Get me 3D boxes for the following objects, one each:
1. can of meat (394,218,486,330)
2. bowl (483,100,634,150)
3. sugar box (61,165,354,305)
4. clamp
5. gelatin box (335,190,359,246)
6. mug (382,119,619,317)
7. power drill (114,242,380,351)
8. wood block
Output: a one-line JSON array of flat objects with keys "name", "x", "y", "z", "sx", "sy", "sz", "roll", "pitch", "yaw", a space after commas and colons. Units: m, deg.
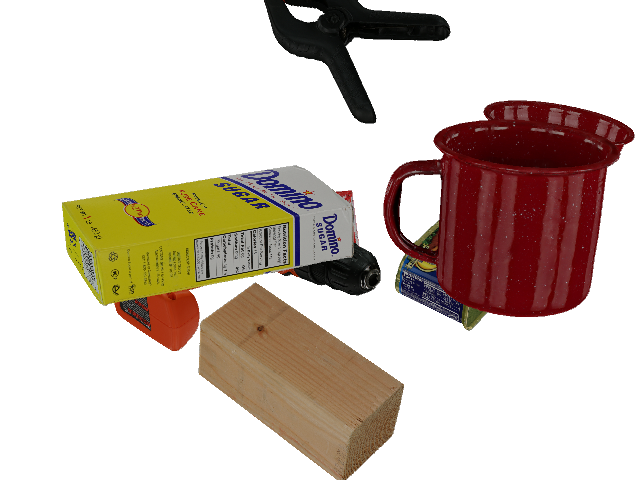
[{"name": "can of meat", "x": 0.134, "y": 0.029, "z": 1.043, "sx": 0.084, "sy": 0.057, "sz": 0.101, "roll": 26, "pitch": 44, "yaw": 27}, {"name": "bowl", "x": 0.253, "y": -0.104, "z": 1.157, "sx": 0.162, "sy": 0.055, "sz": 0.162, "roll": 6, "pitch": 22, "yaw": -3}, {"name": "sugar box", "x": -0.075, "y": -0.008, "z": 0.717, "sx": 0.176, "sy": 0.048, "sz": 0.093, "roll": -14, "pitch": 27, "yaw": -22}, {"name": "clamp", "x": 0.025, "y": -0.187, "z": 0.933, "sx": 0.120, "sy": 0.171, "sz": 0.039, "roll": -39, "pitch": -21, "yaw": -19}, {"name": "gelatin box", "x": 0.006, "y": -0.013, "z": 1.264, "sx": 0.073, "sy": 0.089, "sz": 0.030, "roll": -3, "pitch": 29, "yaw": 9}, {"name": "mug", "x": 0.091, "y": -0.012, "z": 0.556, "sx": 0.117, "sy": 0.081, "sz": 0.093, "roll": 2, "pitch": 21, "yaw": 2}, {"name": "power drill", "x": -0.067, "y": 0.028, "z": 0.900, "sx": 0.187, "sy": 0.057, "sz": 0.185, "roll": -22, "pitch": 30, "yaw": -35}, {"name": "wood block", "x": -0.024, "y": 0.147, "z": 1.130, "sx": 0.206, "sy": 0.090, "sz": 0.090, "roll": 33, "pitch": 49, "yaw": 26}]
